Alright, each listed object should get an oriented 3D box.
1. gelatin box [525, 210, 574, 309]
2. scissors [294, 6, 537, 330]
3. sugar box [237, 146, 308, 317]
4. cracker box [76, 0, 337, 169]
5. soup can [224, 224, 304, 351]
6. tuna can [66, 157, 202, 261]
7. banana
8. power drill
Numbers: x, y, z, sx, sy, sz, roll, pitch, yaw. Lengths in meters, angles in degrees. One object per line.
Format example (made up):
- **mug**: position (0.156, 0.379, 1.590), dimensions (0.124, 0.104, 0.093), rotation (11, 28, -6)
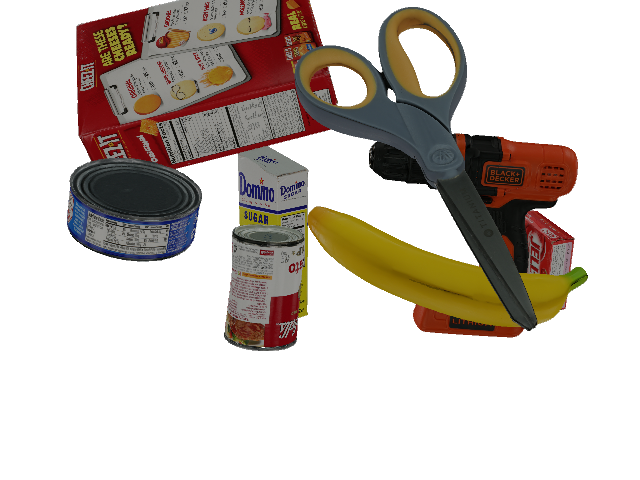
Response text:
- **gelatin box**: position (0.237, 0.022, 1.149), dimensions (0.030, 0.089, 0.073), rotation (-11, 29, -18)
- **scissors**: position (0.037, -0.038, 0.501), dimensions (0.096, 0.201, 0.016), rotation (-6, -38, 4)
- **sugar box**: position (-0.053, -0.007, 1.177), dimensions (0.048, 0.176, 0.093), rotation (-16, 28, -28)
- **cracker box**: position (-0.102, -0.145, 0.943), dimensions (0.213, 0.164, 0.072), rotation (-14, -44, 1)
- **soup can**: position (-0.052, 0.042, 0.978), dimensions (0.068, 0.102, 0.068), rotation (5, 15, -1)
- **tuna can**: position (-0.122, -0.021, 0.700), dimensions (0.086, 0.034, 0.086), rotation (10, 27, -5)
- **banana**: position (0.080, 0.022, 0.721), dimensions (0.198, 0.037, 0.069), rotation (15, 24, 7)
- **power drill**: position (0.130, -0.006, 0.973), dimensions (0.184, 0.188, 0.057), rotation (5, 26, 2)
